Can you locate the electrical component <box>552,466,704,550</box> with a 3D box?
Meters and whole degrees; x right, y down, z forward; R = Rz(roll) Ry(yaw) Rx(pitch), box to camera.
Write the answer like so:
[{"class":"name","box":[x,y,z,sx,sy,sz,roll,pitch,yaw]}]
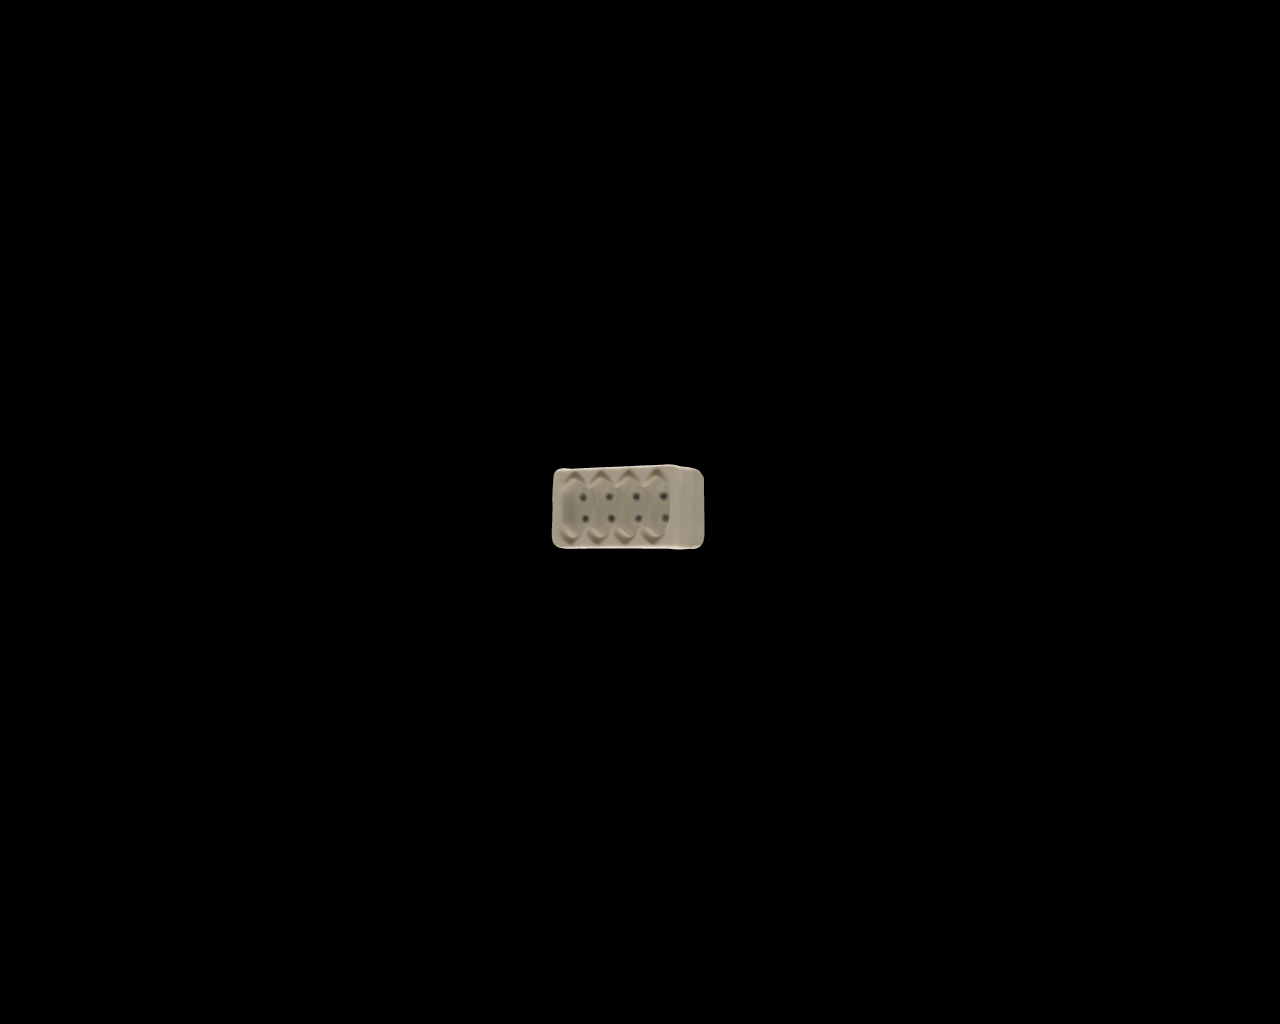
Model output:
[{"class":"electrical component","box":[0.001,-0.003,0.650,0.083,0.047,0.076,0,0,25]}]
